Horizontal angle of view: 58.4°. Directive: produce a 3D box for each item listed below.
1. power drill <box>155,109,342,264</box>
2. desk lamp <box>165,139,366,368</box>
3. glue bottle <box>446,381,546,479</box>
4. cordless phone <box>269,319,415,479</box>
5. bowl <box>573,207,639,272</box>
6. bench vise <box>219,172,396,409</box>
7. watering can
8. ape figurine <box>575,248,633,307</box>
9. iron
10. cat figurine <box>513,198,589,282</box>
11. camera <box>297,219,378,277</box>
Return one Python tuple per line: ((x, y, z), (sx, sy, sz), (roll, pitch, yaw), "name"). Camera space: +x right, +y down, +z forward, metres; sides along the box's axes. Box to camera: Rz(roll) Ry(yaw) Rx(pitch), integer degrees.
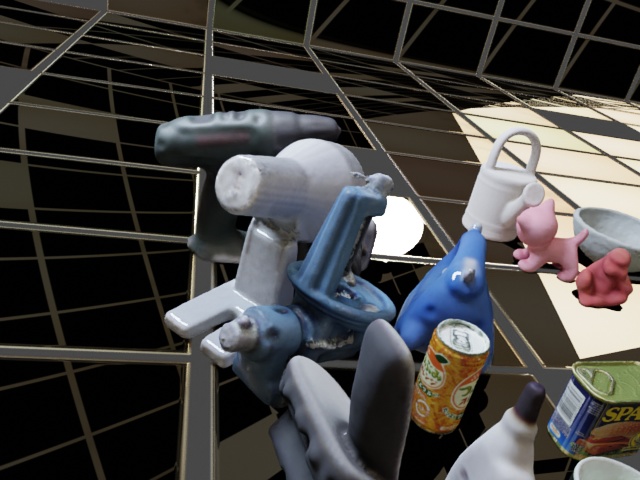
((-0.101, -0.075, 0.754), (0.230, 0.208, 0.075), (5, 28, -14), "power drill")
((-0.053, -0.002, 0.630), (0.117, 0.213, 0.204), (27, 31, 26), "desk lamp")
((0.129, 0.173, 0.420), (0.037, 0.173, 0.078), (8, 28, -8), "glue bottle")
((0.026, 0.123, 0.457), (0.094, 0.185, 0.147), (-3, 31, -27), "cordless phone")
((0.517, 0.009, 1.002), (0.167, 0.075, 0.167), (10, 27, -5), "bowl")
((0.008, 0.049, 0.553), (0.121, 0.220, 0.208), (23, 29, 20), "bench vise")
((0.330, -0.099, 0.997), (0.101, 0.194, 0.172), (-7, 33, -33), "watering can")
((0.434, 0.054, 0.862), (0.077, 0.092, 0.076), (26, 30, 25), "ape figurine")
((0.175, 0.047, 0.712), (0.118, 0.141, 0.259), (18, 28, 10), "iron")
((0.365, -0.006, 0.919), (0.128, 0.118, 0.067), (12, 27, 0), "cat figurine")
((0.007, 0.003, 0.770), (0.143, 0.101, 0.137), (11, 27, -3), "camera")
